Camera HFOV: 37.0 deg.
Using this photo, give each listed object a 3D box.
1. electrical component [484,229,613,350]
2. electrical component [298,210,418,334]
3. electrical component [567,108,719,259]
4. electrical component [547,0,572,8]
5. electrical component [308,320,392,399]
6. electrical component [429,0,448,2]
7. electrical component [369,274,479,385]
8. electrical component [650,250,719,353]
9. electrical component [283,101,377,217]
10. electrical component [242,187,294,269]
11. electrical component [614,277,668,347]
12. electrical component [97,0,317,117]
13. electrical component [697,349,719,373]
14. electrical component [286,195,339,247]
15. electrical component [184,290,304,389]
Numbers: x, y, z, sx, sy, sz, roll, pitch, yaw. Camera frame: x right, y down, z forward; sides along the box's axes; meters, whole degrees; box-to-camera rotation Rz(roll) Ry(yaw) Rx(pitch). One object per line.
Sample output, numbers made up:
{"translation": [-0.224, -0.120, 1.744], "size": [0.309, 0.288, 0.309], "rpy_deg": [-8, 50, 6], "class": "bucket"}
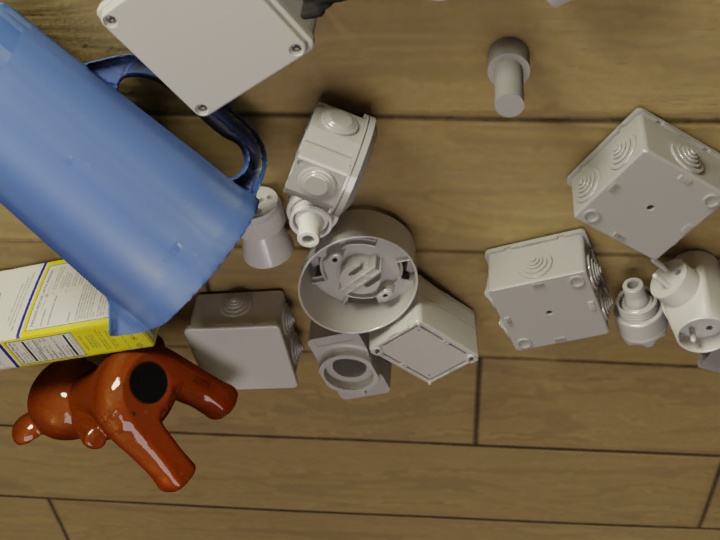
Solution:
{"translation": [0.161, 0.020, 0.917], "size": [0.100, 0.048, 0.099], "rpy_deg": [-13, 133, 20], "class": "electrical component"}
{"translation": [0.000, 0.000, 0.905], "size": [0.099, 0.064, 0.099], "rpy_deg": [3, 136, 3], "class": "electrical component"}
{"translation": [0.221, -0.063, 0.825], "size": [0.100, 0.048, 0.099], "rpy_deg": [25, 133, -18], "class": "electrical component"}
{"translation": [0.147, -0.202, 0.697], "size": [0.078, 0.040, 0.040], "rpy_deg": [-21, 130, 26], "class": "electrical component"}
{"translation": [-0.008, 0.074, 0.989], "size": [0.050, 0.055, 0.089], "rpy_deg": [-12, 133, 18], "class": "electrical component"}
{"translation": [0.052, -0.208, 0.697], "size": [0.055, 0.047, 0.055], "rpy_deg": [3, 136, 3], "class": "electrical component"}
{"translation": [0.061, 0.054, 0.961], "size": [0.096, 0.061, 0.062], "rpy_deg": [31, 131, -34], "class": "electrical component"}
{"translation": [0.266, 0.017, 0.882], "size": [0.079, 0.077, 0.044], "rpy_deg": [33, 131, -23], "class": "electrical component"}
{"translation": [-0.022, -0.084, 0.811], "size": [0.051, 0.080, 0.080], "rpy_deg": [20, 135, -7], "class": "electrical component"}
{"translation": [-0.082, -0.035, 0.892], "size": [0.045, 0.045, 0.055], "rpy_deg": [-3, 135, 10], "class": "electrical component"}
{"translation": [0.240, 0.034, 0.927], "size": [0.043, 0.043, 0.062], "rpy_deg": [-11, 132, 17], "class": "electrical component"}
{"translation": [-0.103, -0.177, 0.740], "size": [0.109, 0.056, 0.109], "rpy_deg": [-26, 127, 29], "class": "electrical component"}
{"translation": [0.353, 0.023, 0.889], "size": [0.089, 0.061, 0.150], "rpy_deg": [15, 135, -9], "class": "electrical component"}
{"translation": [-0.038, -0.046, 0.864], "size": [0.043, 0.062, 0.043], "rpy_deg": [3, 136, 3], "class": "electrical component"}
{"translation": [-0.106, 0.065, 0.996], "size": [0.100, 0.048, 0.099], "rpy_deg": [-3, 135, 10], "class": "electrical component"}
